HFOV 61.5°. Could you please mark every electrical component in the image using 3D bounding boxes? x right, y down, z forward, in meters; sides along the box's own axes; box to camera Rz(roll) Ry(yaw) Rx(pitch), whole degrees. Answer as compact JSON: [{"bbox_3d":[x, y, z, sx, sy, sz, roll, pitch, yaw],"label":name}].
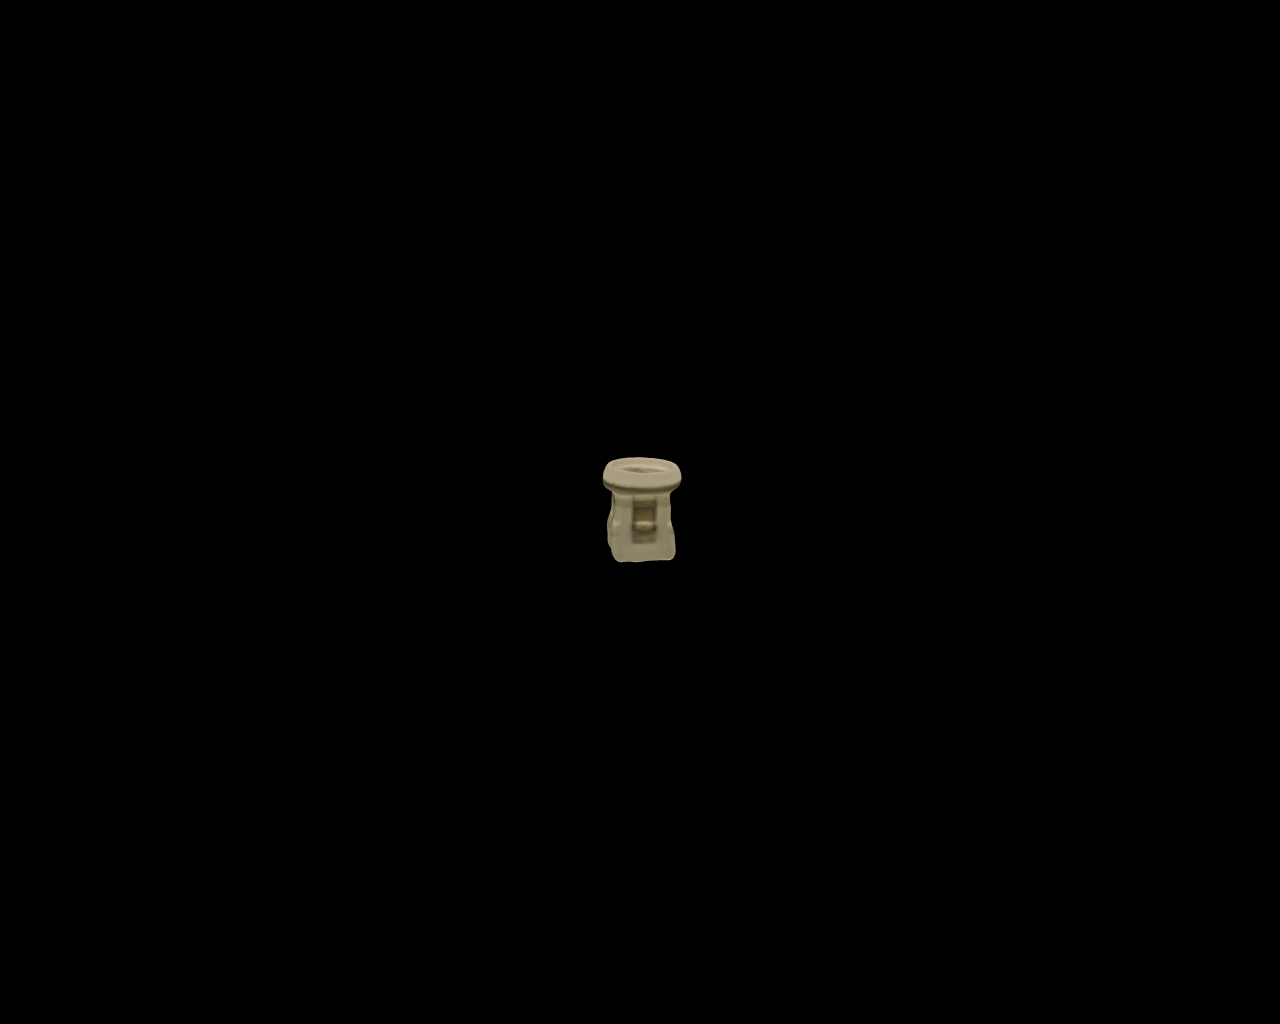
[{"bbox_3d":[0.001,-0.003,0.650,0.048,0.055,0.066,-2,14,-7],"label":"electrical component"}]
